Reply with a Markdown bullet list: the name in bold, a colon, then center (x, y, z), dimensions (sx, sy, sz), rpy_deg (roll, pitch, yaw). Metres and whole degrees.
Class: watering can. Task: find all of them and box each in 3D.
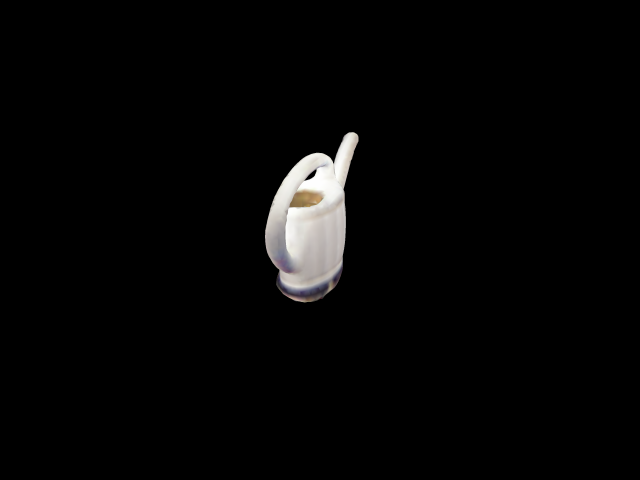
- **watering can**: center (0.003, -0.043, 0.850), dimensions (0.104, 0.220, 0.354), rpy_deg (10, 29, 20)
